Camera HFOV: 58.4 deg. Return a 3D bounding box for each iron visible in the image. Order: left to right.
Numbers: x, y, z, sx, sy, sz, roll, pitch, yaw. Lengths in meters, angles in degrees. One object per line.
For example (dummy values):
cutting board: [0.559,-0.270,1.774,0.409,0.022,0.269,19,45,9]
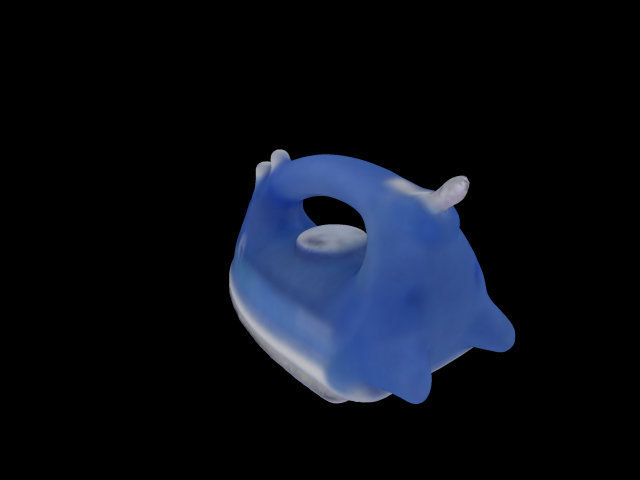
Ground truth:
iron: [0.004,0.001,0.400,0.119,0.141,0.257,-17,27,-37]
